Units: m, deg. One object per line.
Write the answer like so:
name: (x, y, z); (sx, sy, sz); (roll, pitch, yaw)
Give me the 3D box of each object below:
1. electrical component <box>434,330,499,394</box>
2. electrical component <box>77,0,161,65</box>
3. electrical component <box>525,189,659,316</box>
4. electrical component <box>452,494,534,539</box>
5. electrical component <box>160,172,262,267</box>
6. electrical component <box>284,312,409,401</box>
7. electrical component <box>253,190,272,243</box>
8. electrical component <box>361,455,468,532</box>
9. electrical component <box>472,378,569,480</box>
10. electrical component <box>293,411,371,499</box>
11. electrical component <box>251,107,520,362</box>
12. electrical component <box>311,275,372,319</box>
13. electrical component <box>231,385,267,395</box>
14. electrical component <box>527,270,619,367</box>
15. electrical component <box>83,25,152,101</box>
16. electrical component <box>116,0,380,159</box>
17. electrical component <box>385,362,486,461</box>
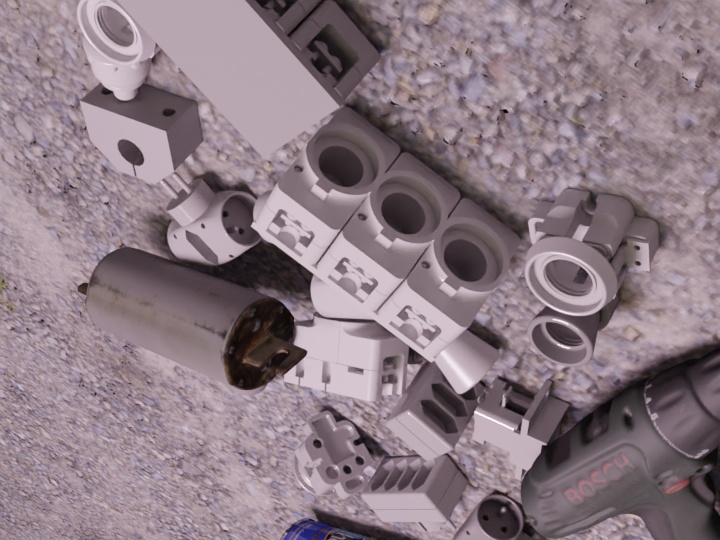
electrical component: (0.066, 0.055, 0.802); (0.065, 0.044, 0.044); (44, 144, -3)
electrical component: (-0.148, -0.172, 0.709); (0.078, 0.057, 0.058); (33, 144, 5)
electrical component: (0.136, -0.009, 0.659); (0.078, 0.057, 0.058); (13, 138, 29)
electrical component: (0.129, 0.245, 0.960); (0.079, 0.043, 0.077); (31, 144, 7)
electrical component: (-0.124, -0.045, 0.841); (0.077, 0.043, 0.079); (-15, 124, 47)
electrical component: (-0.011, 0.065, 0.847); (0.089, 0.050, 0.055); (8, 97, 35)
electrical component: (-0.042, -0.042, 0.782); (0.078, 0.040, 0.040); (-6, 127, 43)
electrical component: (0.059, 0.211, 0.975); (0.083, 0.047, 0.075); (-14, 121, 47)
electrical component: (0.122, 0.118, 0.827); (0.064, 0.042, 0.081); (23, 142, 23)
electrical component: (-0.029, 0.176, 0.997); (0.078, 0.058, 0.057); (60, 150, 13)
electrical component: (0.020, -0.026, 0.707); (0.150, 0.089, 0.061); (37, 144, -1)
electrical component: (0.000, 0.000, 0.792); (0.077, 0.043, 0.079); (1, 124, 39)
electrical component: (-0.095, 0.081, 0.963); (0.040, 0.040, 0.078); (33, 144, 5)
electrical component: (0.140, 0.029, 0.700); (0.045, 0.055, 0.045); (22, 142, 19)
electrical component: (-0.170, -0.147, 0.767); (0.048, 0.048, 0.062); (28, 150, 11)
electrical component: (-0.071, -0.156, 0.660); (0.150, 0.061, 0.089); (47, 143, -15)
electrical component: (0.051, 0.114, 0.858); (0.047, 0.065, 0.077); (41, 144, -7)
